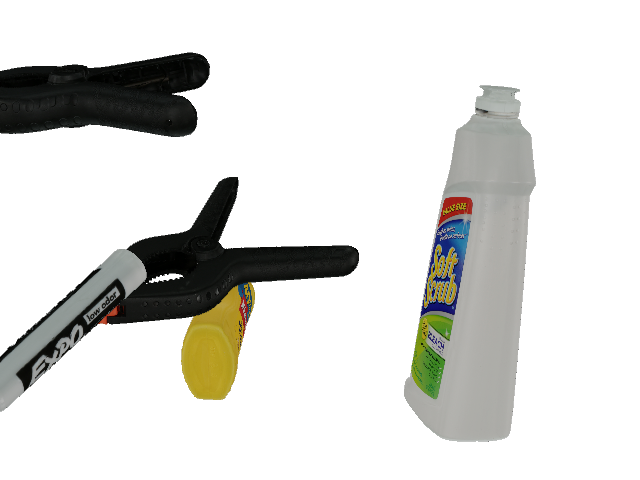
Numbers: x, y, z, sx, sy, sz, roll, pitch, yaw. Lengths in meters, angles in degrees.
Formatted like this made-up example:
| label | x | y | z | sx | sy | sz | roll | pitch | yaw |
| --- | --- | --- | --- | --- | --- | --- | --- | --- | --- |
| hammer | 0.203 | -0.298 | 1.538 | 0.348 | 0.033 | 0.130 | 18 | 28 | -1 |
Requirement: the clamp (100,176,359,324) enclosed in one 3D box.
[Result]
| label | x | y | z | sx | sy | sz | roll | pitch | yaw |
| --- | --- | --- | --- | --- | --- | --- | --- | --- | --- |
| clamp | -0.097 | 0.011 | 0.867 | 0.209 | 0.036 | 0.165 | -21 | 39 | -32 |

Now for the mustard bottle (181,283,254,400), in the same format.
| label | x | y | z | sx | sy | sz | roll | pitch | yaw |
| --- | --- | --- | --- | --- | --- | --- | --- | --- | --- |
| mustard bottle | -0.108 | 0.085 | 1.178 | 0.058 | 0.096 | 0.191 | 1 | 27 | 4 |

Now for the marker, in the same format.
| label | x | y | z | sx | sy | sz | roll | pitch | yaw |
| --- | --- | --- | --- | --- | --- | --- | --- | --- | --- |
| marker | -0.117 | 0.045 | 0.446 | 0.020 | 0.020 | 0.121 | 0 | 35 | 40 |

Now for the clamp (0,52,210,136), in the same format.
| label | x | y | z | sx | sy | sz | roll | pitch | yaw |
| --- | --- | --- | --- | --- | --- | --- | --- | --- | --- |
| clamp | -0.151 | -0.096 | 0.691 | 0.171 | 0.039 | 0.120 | 3 | 20 | 7 |

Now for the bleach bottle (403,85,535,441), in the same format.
| label | x | y | z | sx | sy | sz | roll | pitch | yaw |
| --- | --- | --- | --- | --- | --- | --- | --- | --- | --- |
| bleach bottle | 0.113 | 0.013 | 0.778 | 0.068 | 0.251 | 0.103 | 1 | 14 | -13 |
